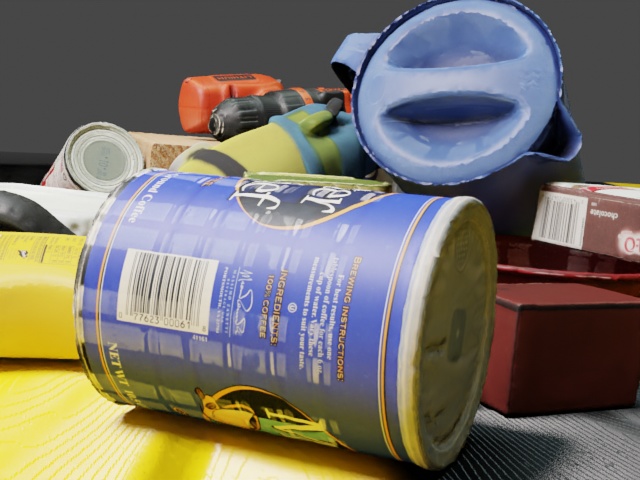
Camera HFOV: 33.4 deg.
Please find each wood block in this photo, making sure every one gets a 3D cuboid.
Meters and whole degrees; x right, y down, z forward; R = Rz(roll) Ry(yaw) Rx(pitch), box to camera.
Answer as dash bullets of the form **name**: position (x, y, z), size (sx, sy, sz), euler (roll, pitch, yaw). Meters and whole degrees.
- **wood block**: position (-0.124, -0.047, 0.970), size (0.090, 0.090, 0.206), euler (2, 7, -17)

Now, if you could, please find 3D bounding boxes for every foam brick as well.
- **foam brick**: position (0.108, 0.050, 0.511), size (0.078, 0.051, 0.053), euler (0, 8, -25)

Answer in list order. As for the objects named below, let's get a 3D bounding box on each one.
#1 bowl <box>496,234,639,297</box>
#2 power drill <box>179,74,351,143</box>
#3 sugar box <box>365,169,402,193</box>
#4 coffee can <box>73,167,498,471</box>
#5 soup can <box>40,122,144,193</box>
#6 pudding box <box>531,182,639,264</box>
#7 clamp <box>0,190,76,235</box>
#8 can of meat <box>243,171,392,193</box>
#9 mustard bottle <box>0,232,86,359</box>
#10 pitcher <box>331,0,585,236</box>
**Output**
- **bowl**: position (0.122, 0.033, 0.628), size (0.162, 0.055, 0.162), euler (4, 8, -1)
- **power drill**: position (-0.049, -0.111, 0.938), size (0.184, 0.057, 0.188), euler (-5, 15, -35)
- **sugar box**: position (0.018, -0.033, 0.921), size (0.048, 0.093, 0.177), euler (-7, 12, -37)
- **coffee can**: position (-0.011, 0.028, 0.425), size (0.140, 0.103, 0.102), euler (7, 8, 23)
- **soup can**: position (-0.195, -0.051, 0.903), size (0.068, 0.068, 0.102), euler (0, -17, -26)
- **pudding box**: position (0.194, -0.008, 0.618), size (0.089, 0.039, 0.114), euler (2, 9, -28)
- **clamp**: position (-0.206, -0.008, 0.591), size (0.171, 0.120, 0.039), euler (6, 44, 4)
- **can of meat**: position (-0.004, 0.001, 0.695), size (0.102, 0.084, 0.057), euler (3, 8, -7)
- **mustard bottle**: position (-0.108, 0.028, 0.532), size (0.191, 0.058, 0.096), euler (3, 14, -8)
- **pitcher**: position (0.113, -0.059, 0.753), size (0.145, 0.149, 0.242), euler (-19, -27, 14)
